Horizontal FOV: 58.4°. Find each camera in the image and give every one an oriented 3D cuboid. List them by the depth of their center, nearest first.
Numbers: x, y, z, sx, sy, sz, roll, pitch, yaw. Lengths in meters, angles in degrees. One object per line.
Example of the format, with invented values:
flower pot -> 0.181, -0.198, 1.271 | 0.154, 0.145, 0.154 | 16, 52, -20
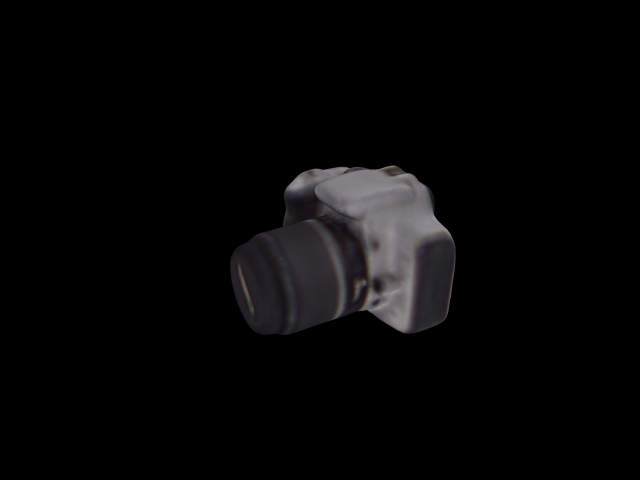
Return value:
camera -> 0.004, 0.001, 0.400 | 0.137, 0.101, 0.142 | -15, 32, -27
